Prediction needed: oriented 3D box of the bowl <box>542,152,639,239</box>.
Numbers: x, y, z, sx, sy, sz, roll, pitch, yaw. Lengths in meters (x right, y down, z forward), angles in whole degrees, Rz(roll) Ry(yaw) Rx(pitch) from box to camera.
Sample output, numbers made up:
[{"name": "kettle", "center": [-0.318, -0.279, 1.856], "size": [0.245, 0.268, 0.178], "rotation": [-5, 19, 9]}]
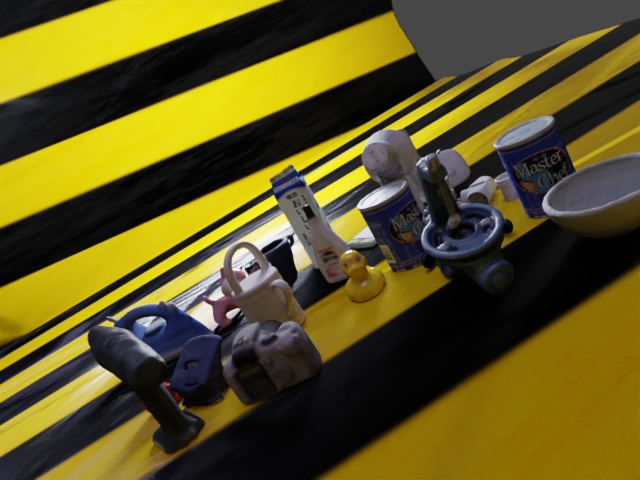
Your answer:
[{"name": "bowl", "center": [0.403, -0.051, 0.794], "size": [0.167, 0.075, 0.167], "rotation": [-28, 15, 9]}]

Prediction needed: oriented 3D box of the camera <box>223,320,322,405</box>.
[{"name": "camera", "center": [-0.078, 0.172, 0.925], "size": [0.143, 0.101, 0.137], "rotation": [-26, 16, 15]}]

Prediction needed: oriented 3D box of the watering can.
[{"name": "watering can", "center": [-0.122, 0.094, 1.079], "size": [0.172, 0.194, 0.101], "rotation": [-22, 17, 26]}]

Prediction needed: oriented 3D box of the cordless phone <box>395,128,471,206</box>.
[{"name": "cordless phone", "center": [0.245, -0.186, 1.313], "size": [0.147, 0.185, 0.094], "rotation": [-30, 15, -1]}]

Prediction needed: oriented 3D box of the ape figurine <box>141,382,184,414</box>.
[{"name": "ape figurine", "center": [-0.304, 0.268, 1.056], "size": [0.076, 0.092, 0.077], "rotation": [-32, 15, -8]}]

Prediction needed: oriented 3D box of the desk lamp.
[{"name": "desk lamp", "center": [0.161, -0.124, 1.219], "size": [0.117, 0.214, 0.203], "rotation": [-25, 16, 20]}]

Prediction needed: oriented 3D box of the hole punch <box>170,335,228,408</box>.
[{"name": "hole punch", "center": [-0.210, 0.229, 1.006], "size": [0.108, 0.091, 0.101], "rotation": [-18, 19, 37]}]

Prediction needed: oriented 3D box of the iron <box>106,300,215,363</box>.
[{"name": "iron", "center": [-0.370, 0.200, 1.305], "size": [0.257, 0.141, 0.119], "rotation": [-23, 17, 25]}]

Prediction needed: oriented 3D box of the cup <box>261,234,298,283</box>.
[{"name": "cup", "center": [-0.087, 0.048, 1.355], "size": [0.091, 0.095, 0.118], "rotation": [-13, 23, 47]}]

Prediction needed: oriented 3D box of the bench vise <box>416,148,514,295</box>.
[{"name": "bench vise", "center": [0.181, -0.029, 0.858], "size": [0.122, 0.220, 0.207], "rotation": [-36, 16, -20]}]

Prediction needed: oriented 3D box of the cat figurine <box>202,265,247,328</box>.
[{"name": "cat figurine", "center": [-0.210, 0.118, 1.316], "size": [0.128, 0.118, 0.067], "rotation": [-36, 16, -22]}]

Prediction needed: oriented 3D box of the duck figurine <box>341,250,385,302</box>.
[{"name": "duck figurine", "center": [0.069, 0.056, 1.053], "size": [0.077, 0.086, 0.104], "rotation": [-28, 15, 6]}]

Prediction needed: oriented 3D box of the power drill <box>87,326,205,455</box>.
[{"name": "power drill", "center": [-0.281, 0.230, 0.910], "size": [0.076, 0.209, 0.228], "rotation": [-39, 18, -30]}]

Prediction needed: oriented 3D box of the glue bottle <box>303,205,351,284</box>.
[{"name": "glue bottle", "center": [0.011, 0.004, 1.162], "size": [0.078, 0.173, 0.037], "rotation": [-23, 17, 25]}]
